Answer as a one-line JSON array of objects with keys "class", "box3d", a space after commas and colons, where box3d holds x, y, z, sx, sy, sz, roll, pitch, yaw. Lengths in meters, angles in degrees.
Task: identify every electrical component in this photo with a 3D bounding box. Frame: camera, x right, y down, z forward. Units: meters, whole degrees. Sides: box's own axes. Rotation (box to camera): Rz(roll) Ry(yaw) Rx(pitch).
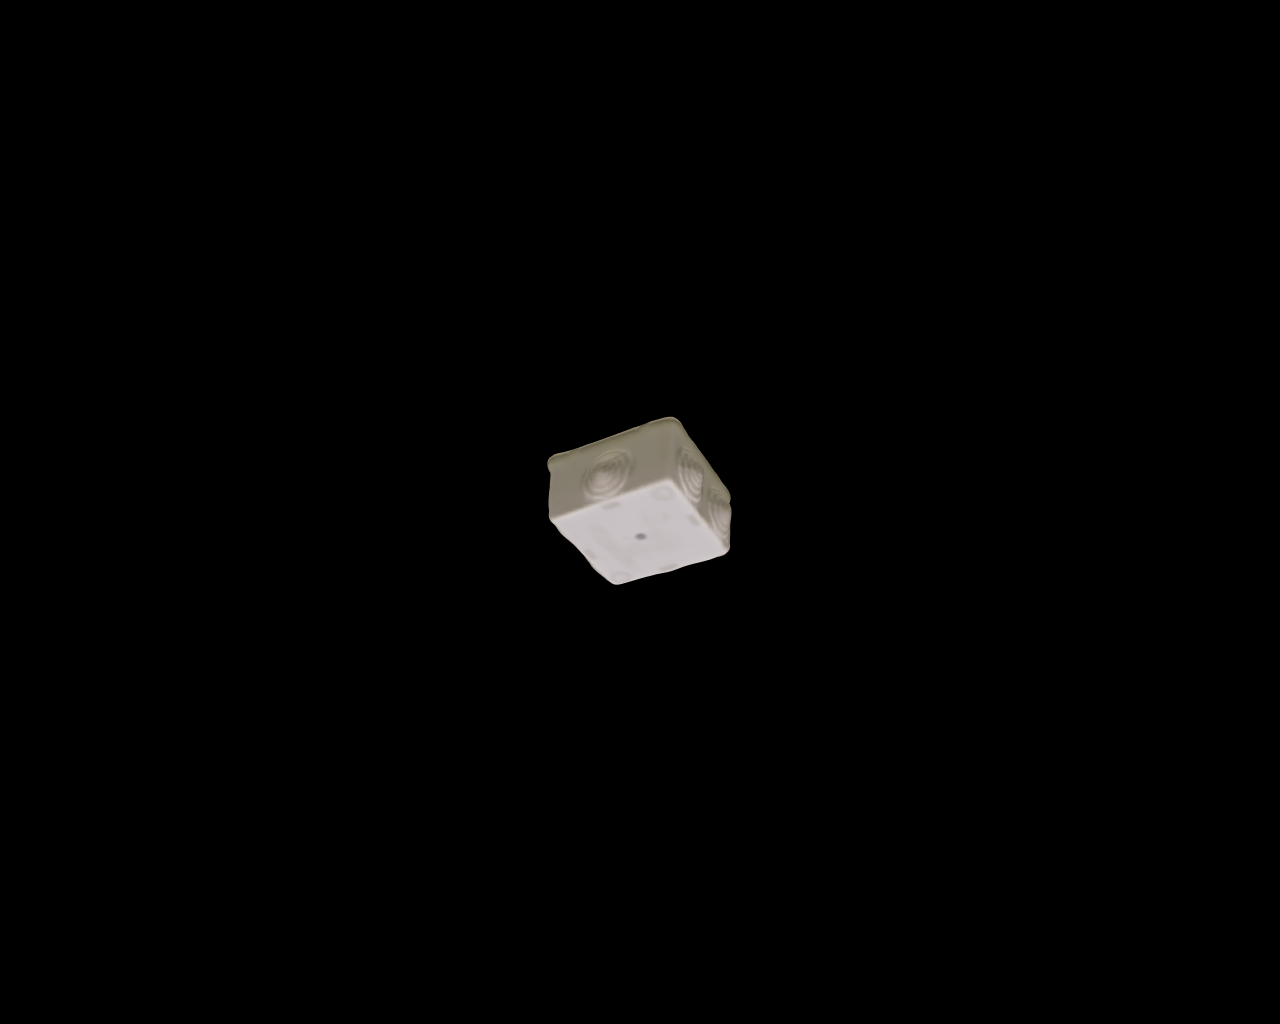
[{"class": "electrical component", "box3d": [0.001, -0.003, 0.650, 0.099, 0.048, 0.099, -17, -41, 21]}]
